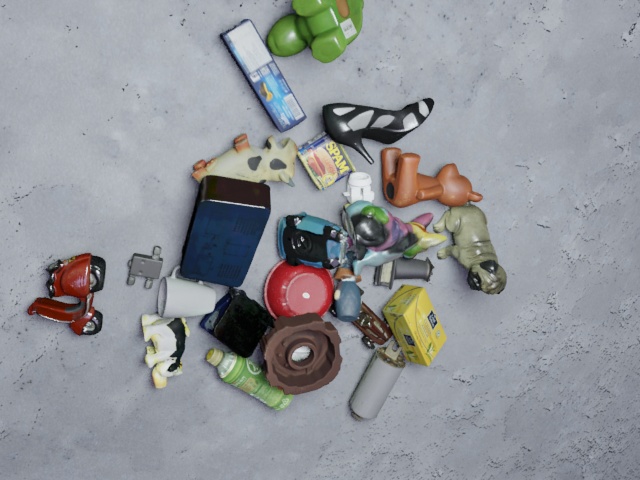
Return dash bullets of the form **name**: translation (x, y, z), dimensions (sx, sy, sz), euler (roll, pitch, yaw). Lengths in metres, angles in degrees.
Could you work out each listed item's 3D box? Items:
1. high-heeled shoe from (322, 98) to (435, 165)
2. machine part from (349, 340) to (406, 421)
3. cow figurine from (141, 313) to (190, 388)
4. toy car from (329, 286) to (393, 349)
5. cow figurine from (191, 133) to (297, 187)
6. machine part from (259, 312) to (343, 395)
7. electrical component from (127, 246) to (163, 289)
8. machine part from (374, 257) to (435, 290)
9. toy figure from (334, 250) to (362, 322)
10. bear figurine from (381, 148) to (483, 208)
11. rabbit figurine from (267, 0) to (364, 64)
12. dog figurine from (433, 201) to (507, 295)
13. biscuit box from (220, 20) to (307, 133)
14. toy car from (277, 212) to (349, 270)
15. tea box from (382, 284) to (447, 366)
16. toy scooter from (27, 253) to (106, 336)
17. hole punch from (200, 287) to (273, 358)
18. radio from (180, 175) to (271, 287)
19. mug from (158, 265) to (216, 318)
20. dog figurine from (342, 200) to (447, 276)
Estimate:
- **high-heeled shoe**: translation (0.114, -0.251, 1.045), dimensions (0.249, 0.086, 0.145), euler (-44, 100, -28)
- **machine part**: translation (0.138, 0.345, 1.295), dimensions (0.079, 0.079, 0.243), euler (15, 113, -21)
- **cow figurine**: translation (-0.321, 0.232, 1.137), dimensions (0.098, 0.068, 0.167), euler (-10, 115, -18)
- **toy car**: translation (0.101, 0.180, 1.242), dimensions (0.089, 0.053, 0.202), euler (-43, 115, 1)
- **cow figurine**: translation (-0.130, -0.134, 1.025), dimensions (0.195, 0.086, 0.127), euler (-30, 119, 2)
- **machine part**: translation (-0.039, 0.233, 1.112), dimensions (0.179, 0.056, 0.179), euler (-5, 109, -15)
- **electrical component**: translation (-0.350, 0.052, 1.075), dimensions (0.063, 0.021, 0.094), euler (14, 108, -20)
- **machine part**: translation (0.191, 0.070, 1.229), dimensions (0.139, 0.039, 0.084), euler (-2, 104, -13)
- **toy figure**: translation (0.060, 0.097, 1.163), dimensions (0.058, 0.154, 0.064), euler (-11, 150, 26)
- **bear figurine**: translation (0.234, -0.127, 1.114), dimensions (0.196, 0.120, 0.131), euler (-7, 110, -15)
- **rabbit figurine**: translation (-0.019, -0.380, 0.930), dimensions (0.121, 0.170, 0.159), euler (56, 48, -29)
- **dog figurine**: translation (0.343, 0.009, 1.161), dimensions (0.121, 0.191, 0.172), euler (-17, 114, -8)
- **biscuit box**: translation (-0.101, -0.295, 0.978), dimensions (0.059, 0.063, 0.202), euler (-33, 117, -2)
- **toy car**: translation (-0.002, -0.003, 1.102), dimensions (0.103, 0.162, 0.109), euler (-28, 122, -55)
- **tea box**: translation (0.223, 0.198, 1.253), dimensions (0.098, 0.068, 0.169), euler (-47, 122, -30)
- **toy scooter**: translation (-0.487, 0.104, 1.032), dimensions (0.135, 0.075, 0.183), euler (6, 115, -17)
- **hole punch**: translation (-0.180, 0.176, 1.151), dimensions (0.142, 0.092, 0.116), euler (43, 66, -24)
- **radio**: translation (-0.184, -0.012, 1.022), dimensions (0.131, 0.073, 0.229), euler (11, 132, -18)
- **mug**: translation (-0.268, 0.107, 1.098), dimensions (0.107, 0.081, 0.109), euler (9, 87, -29)
- **dog figurine**: translation (0.159, -0.020, 1.133), dimensions (0.219, 0.109, 0.191), euler (-15, 141, -12)
